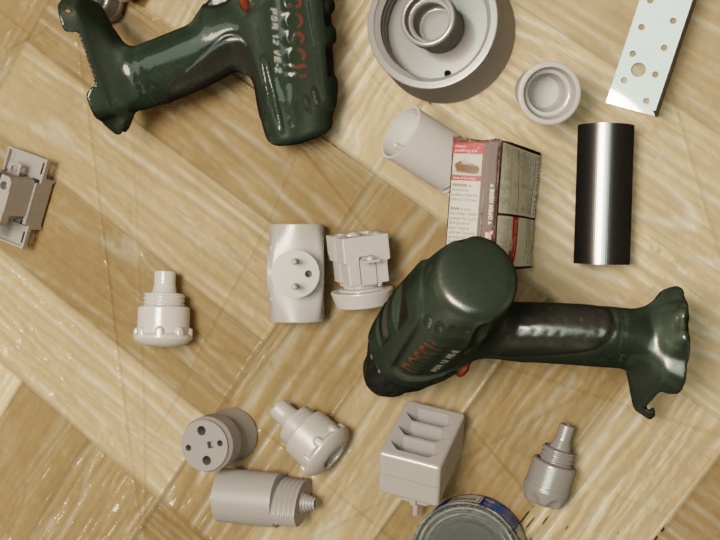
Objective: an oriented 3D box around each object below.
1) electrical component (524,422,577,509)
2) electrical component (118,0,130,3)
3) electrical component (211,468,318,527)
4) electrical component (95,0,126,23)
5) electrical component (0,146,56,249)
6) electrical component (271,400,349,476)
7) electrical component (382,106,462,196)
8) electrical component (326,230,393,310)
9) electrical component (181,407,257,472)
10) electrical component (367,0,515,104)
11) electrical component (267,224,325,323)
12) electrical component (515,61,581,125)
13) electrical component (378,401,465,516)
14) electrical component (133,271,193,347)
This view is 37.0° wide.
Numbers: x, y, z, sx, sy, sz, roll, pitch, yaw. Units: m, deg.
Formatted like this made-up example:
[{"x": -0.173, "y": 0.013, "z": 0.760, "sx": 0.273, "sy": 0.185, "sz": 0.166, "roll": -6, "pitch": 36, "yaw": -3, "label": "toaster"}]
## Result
[{"x": 0.144, "y": 0.143, "z": 0.796, "sx": 0.035, "sy": 0.035, "sz": 0.061, "roll": 19, "pitch": 95, "yaw": 16, "label": "electrical component"}, {"x": -0.175, "y": -0.271, "z": 0.883, "sx": 0.077, "sy": 0.044, "sz": 0.079, "roll": -17, "pitch": 87, "yaw": 17, "label": "electrical component"}, {"x": -0.074, "y": 0.183, "z": 0.862, "sx": 0.081, "sy": 0.043, "sz": 0.043, "roll": 1, "pitch": 92, "yaw": 17, "label": "electrical component"}, {"x": -0.222, "y": -0.225, "z": 0.890, "sx": 0.035, "sy": 0.061, "sz": 0.035, "roll": 0, "pitch": 91, "yaw": 18, "label": "electrical component"}, {"x": -0.300, "y": -0.062, "z": 0.918, "sx": 0.042, "sy": 0.064, "sz": 0.081, "roll": 19, "pitch": 97, "yaw": 15, "label": "electrical component"}, {"x": -0.043, "y": 0.128, "z": 0.852, "sx": 0.062, "sy": 0.048, "sz": 0.048, "roll": 39, "pitch": 102, "yaw": 21, "label": "electrical component"}, {"x": 0.061, "y": -0.084, "z": 0.803, "sx": 0.081, "sy": 0.043, "sz": 0.043, "roll": 28, "pitch": 103, "yaw": -28, "label": "electrical component"}, {"x": 0.000, "y": 0.000, "z": 0.829, "sx": 0.048, "sy": 0.066, "sz": 0.055, "roll": -8, "pitch": 98, "yaw": -17, "label": "electrical component"}, {"x": -0.114, "y": 0.137, "z": 0.867, "sx": 0.045, "sy": 0.055, "sz": 0.045, "roll": 0, "pitch": 91, "yaw": 18, "label": "electrical component"}, {"x": 0.057, "y": -0.182, "z": 0.803, "sx": 0.108, "sy": 0.060, "sz": 0.108, "roll": 0, "pitch": 91, "yaw": 18, "label": "electrical component"}, {"x": -0.050, "y": 0.003, "z": 0.832, "sx": 0.044, "sy": 0.079, "sz": 0.077, "roll": 0, "pitch": 91, "yaw": -1, "label": "electrical component"}, {"x": 0.133, "y": -0.129, "z": 0.777, "sx": 0.044, "sy": 0.065, "sz": 0.044, "roll": 0, "pitch": 101, "yaw": 2, "label": "electrical component"}, {"x": 0.046, "y": 0.152, "z": 0.816, "sx": 0.047, "sy": 0.065, "sz": 0.076, "roll": 12, "pitch": 124, "yaw": 17, "label": "electrical component"}, {"x": -0.162, "y": 0.032, "z": 0.887, "sx": 0.048, "sy": 0.048, "sz": 0.062, "roll": -1, "pitch": 84, "yaw": 18, "label": "electrical component"}]
